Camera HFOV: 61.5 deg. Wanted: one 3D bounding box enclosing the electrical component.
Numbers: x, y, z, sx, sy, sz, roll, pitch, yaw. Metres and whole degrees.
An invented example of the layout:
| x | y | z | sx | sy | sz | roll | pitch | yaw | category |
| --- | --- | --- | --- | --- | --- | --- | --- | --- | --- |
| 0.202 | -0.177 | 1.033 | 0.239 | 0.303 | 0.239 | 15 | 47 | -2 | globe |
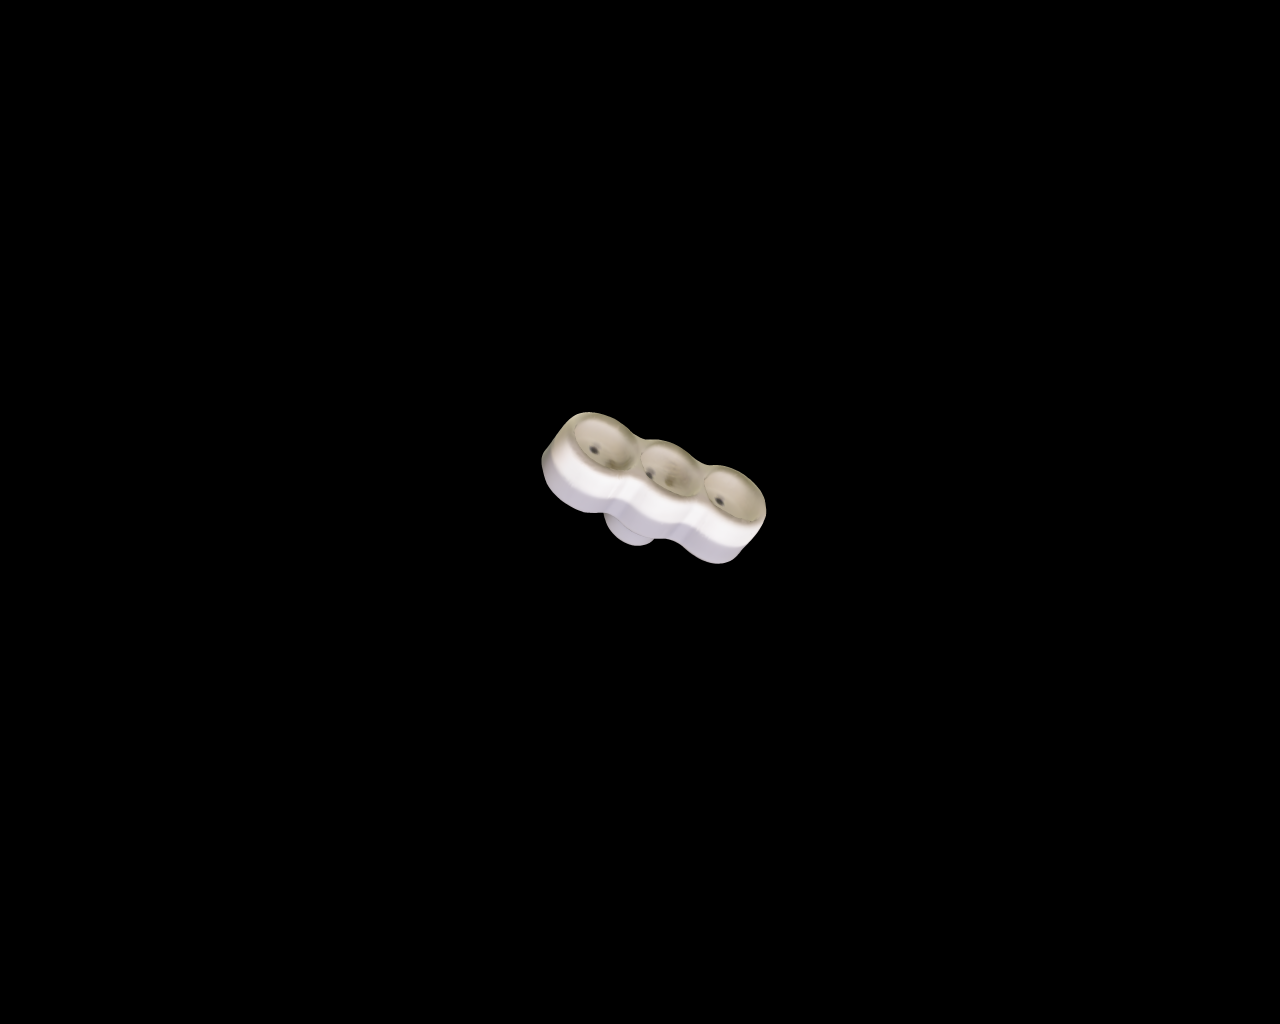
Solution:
| x | y | z | sx | sy | sz | roll | pitch | yaw | category |
| --- | --- | --- | --- | --- | --- | --- | --- | --- | --- |
| 0.001 | -0.003 | 0.650 | 0.138 | 0.052 | 0.073 | 22 | -48 | -21 | electrical component |
